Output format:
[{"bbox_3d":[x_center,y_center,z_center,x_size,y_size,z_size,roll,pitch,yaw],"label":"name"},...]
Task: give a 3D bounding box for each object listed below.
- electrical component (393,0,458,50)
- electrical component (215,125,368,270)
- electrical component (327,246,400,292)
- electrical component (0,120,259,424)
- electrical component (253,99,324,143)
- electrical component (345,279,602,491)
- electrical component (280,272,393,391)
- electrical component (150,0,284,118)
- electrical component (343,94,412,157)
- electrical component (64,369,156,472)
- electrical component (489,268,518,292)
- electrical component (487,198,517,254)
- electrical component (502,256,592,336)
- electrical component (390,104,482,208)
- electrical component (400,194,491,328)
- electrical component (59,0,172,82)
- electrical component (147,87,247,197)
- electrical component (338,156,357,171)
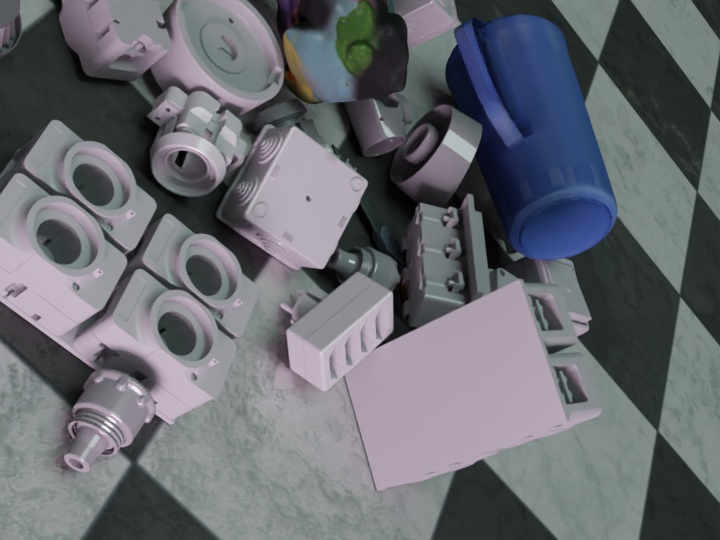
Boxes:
[{"bbox_3d":[0.045,-0.276,1.091,0.048,0.100,0.099,29,46,-51],"label":"electrical component"},{"bbox_3d":[-0.052,-0.057,0.854,0.100,0.048,0.099,35,75,-30],"label":"electrical component"},{"bbox_3d":[0.000,0.000,0.911,0.062,0.043,0.043,25,50,-36],"label":"electrical component"},{"bbox_3d":[-0.161,0.001,0.714,0.186,0.060,0.105,41,42,-23],"label":"electrical component"},{"bbox_3d":[-0.061,-0.112,0.911,0.066,0.048,0.055,-26,95,-52],"label":"electrical component"},{"bbox_3d":[0.084,0.091,0.831,0.060,0.186,0.105,2,66,-48],"label":"electrical component"},{"bbox_3d":[-0.028,0.039,0.843,0.076,0.047,0.083,31,53,29],"label":"electrical component"},{"bbox_3d":[-0.121,-0.169,0.866,0.108,0.060,0.108,27,49,-36],"label":"electrical component"},{"bbox_3d":[0.022,-0.152,1.031,0.079,0.043,0.077,-6,72,-50],"label":"electrical component"},{"bbox_3d":[-0.160,0.096,0.669,0.048,0.048,0.062,45,47,-19],"label":"electrical component"},{"bbox_3d":[0.132,0.064,1.009,0.078,0.057,0.113,30,47,-34],"label":"electrical component"},{"bbox_3d":[0.153,-0.047,1.121,0.035,0.035,0.061,11,62,-45],"label":"electrical component"},{"bbox_3d":[0.189,0.023,1.097,0.062,0.061,0.096,15,56,-43],"label":"electrical component"},{"bbox_3d":[0.076,-0.106,1.024,0.064,0.099,0.099,34,45,-22],"label":"electrical component"},{"bbox_3d":[0.073,-0.001,0.933,0.063,0.078,0.121,13,43,-12],"label":"electrical component"},{"bbox_3d":[-0.188,-0.192,0.808,0.050,0.056,0.089,-4,70,-50],"label":"electrical component"},{"bbox_3d":[-0.126,-0.093,0.816,0.078,0.058,0.057,38,40,-27],"label":"electrical component"},{"bbox_3d":[-0.024,-0.074,0.935,0.040,0.040,0.046,48,33,-17],"label":"electrical component"}]
